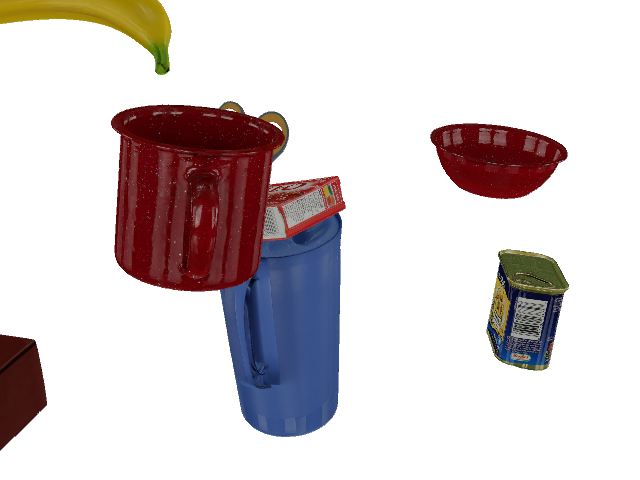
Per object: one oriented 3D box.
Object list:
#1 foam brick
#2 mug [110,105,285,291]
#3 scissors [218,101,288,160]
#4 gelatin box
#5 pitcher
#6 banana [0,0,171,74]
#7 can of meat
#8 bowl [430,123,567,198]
[{"bbox_3d":[-0.224,0.102,0.694,0.053,0.051,0.078,6,29,22],"label":"foam brick"},{"bbox_3d":[-0.067,-0.019,0.575,0.093,0.081,0.117,2,21,-15],"label":"mug"},{"bbox_3d":[-0.070,-0.064,1.217,0.096,0.202,0.016,-12,-7,-13],"label":"scissors"},{"bbox_3d":[-0.038,-0.023,0.816,0.089,0.030,0.073,-4,16,42],"label":"gelatin box"},{"bbox_3d":[-0.044,0.088,1.114,0.149,0.243,0.145,-15,31,-20],"label":"pitcher"},{"bbox_3d":[-0.193,-0.181,0.833,0.198,0.069,0.037,15,-38,18],"label":"banana"},{"bbox_3d":[0.195,0.065,1.016,0.057,0.084,0.102,8,18,-1],"label":"can of meat"},{"bbox_3d":[0.207,-0.090,1.263,0.162,0.055,0.162,5,23,-2],"label":"bowl"}]
